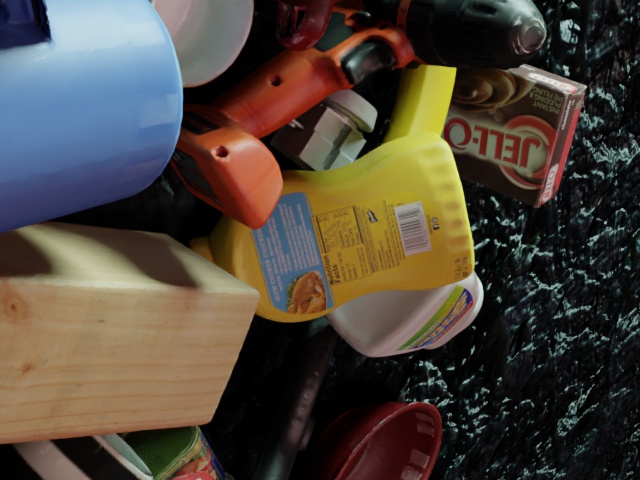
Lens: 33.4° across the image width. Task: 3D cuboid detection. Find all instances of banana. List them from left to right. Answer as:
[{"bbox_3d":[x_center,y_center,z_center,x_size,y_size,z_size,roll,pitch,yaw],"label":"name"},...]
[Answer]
[{"bbox_3d":[0.063,-0.106,0.732,0.069,0.037,0.198,7,91,-44],"label":"banana"}]

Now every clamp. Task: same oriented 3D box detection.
[{"bbox_3d":[-0.026,0.146,0.791,0.165,0.036,0.210,105,4,-70],"label":"clamp"}]

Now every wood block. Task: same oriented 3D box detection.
[{"bbox_3d":[-0.141,0.045,0.562,0.205,0.091,0.090,7,109,-54],"label":"wood block"}]

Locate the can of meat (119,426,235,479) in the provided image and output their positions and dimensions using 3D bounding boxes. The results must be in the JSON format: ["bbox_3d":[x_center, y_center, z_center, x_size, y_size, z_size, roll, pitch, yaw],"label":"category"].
[{"bbox_3d":[-0.113,0.172,0.721,0.102,0.058,0.084,-44,140,-22],"label":"can of meat"}]

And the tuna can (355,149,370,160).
[{"bbox_3d":[0.025,-0.022,0.772,0.086,0.034,0.086,-31,136,-36],"label":"tuna can"}]

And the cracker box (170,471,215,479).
[{"bbox_3d":[-0.150,0.239,0.613,0.214,0.072,0.163,-50,162,26],"label":"cracker box"}]

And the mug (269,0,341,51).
[{"bbox_3d":[0.000,-0.157,0.569,0.093,0.082,0.117,12,87,-23],"label":"mug"}]

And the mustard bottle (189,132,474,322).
[{"bbox_3d":[-0.004,0.001,0.672,0.191,0.058,0.096,-15,111,-2],"label":"mustard bottle"}]

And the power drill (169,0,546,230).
[{"bbox_3d":[0.010,-0.086,0.593,0.187,0.185,0.057,-38,120,-16],"label":"power drill"}]

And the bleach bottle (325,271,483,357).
[{"bbox_3d":[0.086,0.042,0.837,0.103,0.068,0.250,-48,162,10],"label":"bleach bottle"}]

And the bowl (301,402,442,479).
[{"bbox_3d":[0.035,0.199,0.926,0.161,0.055,0.162,-31,136,-35],"label":"bowl"}]

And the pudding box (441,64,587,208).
[{"bbox_3d":[0.131,-0.087,0.788,0.039,0.114,0.090,-21,130,-47],"label":"pudding box"}]

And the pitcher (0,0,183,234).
[{"bbox_3d":[-0.167,-0.056,0.416,0.242,0.149,0.145,-17,118,-49],"label":"pitcher"}]
